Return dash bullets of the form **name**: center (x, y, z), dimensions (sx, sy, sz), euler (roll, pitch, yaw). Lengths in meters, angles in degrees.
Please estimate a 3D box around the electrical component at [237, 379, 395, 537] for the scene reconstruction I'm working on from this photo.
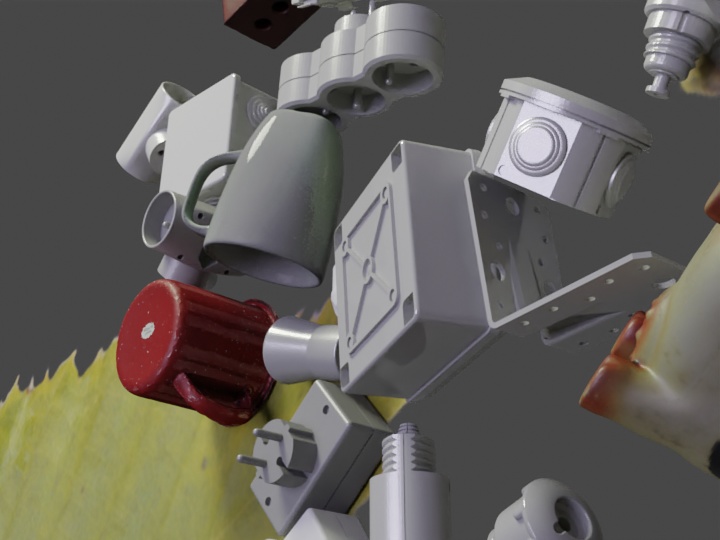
- **electrical component**: center (-0.037, 0.109, 0.630), dimensions (0.083, 0.076, 0.047), euler (-58, 40, 13)

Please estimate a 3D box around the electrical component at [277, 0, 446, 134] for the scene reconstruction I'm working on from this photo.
- **electrical component**: center (0.000, -0.146, 0.720), dimensions (0.138, 0.052, 0.073), euler (-17, 61, 45)

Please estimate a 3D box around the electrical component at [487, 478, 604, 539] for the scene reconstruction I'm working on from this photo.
- **electrical component**: center (0.081, 0.132, 0.508), dimensions (0.062, 0.048, 0.048), euler (-48, 43, 35)

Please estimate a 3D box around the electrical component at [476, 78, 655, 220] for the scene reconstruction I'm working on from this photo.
- **electrical component**: center (0.102, -0.062, 0.541), dimensions (0.080, 0.080, 0.051), euler (34, 105, 51)

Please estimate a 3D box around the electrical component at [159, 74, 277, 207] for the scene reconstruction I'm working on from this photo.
- **electrical component**: center (-0.106, -0.089, 0.823), dimensions (0.100, 0.048, 0.099), euler (-20, 59, 44)

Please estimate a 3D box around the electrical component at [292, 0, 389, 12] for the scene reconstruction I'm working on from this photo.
- **electrical component**: center (0.001, -0.219, 0.742), dimensions (0.121, 0.079, 0.063), euler (2, 97, 50)

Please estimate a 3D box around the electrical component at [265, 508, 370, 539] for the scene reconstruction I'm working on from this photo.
- **electrical component**: center (-0.038, 0.172, 0.602), dimensions (0.065, 0.077, 0.047), euler (-54, 41, 18)

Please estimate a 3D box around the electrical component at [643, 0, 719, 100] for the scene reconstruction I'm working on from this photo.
- **electrical component**: center (0.160, -0.123, 0.531), dimensions (0.040, 0.040, 0.078), euler (19, 89, 52)

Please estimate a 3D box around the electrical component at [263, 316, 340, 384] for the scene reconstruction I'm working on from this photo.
- **electrical component**: center (-0.023, 0.051, 0.669), dimensions (0.065, 0.044, 0.044), euler (-1, 73, 45)

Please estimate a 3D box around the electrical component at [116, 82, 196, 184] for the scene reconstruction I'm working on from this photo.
- **electrical component**: center (-0.163, -0.105, 0.901), dimensions (0.077, 0.043, 0.079), euler (-52, 42, 20)

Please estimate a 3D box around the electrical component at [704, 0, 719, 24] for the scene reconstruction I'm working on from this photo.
- **electrical component**: center (0.187, -0.129, 0.457), dimensions (0.048, 0.100, 0.100), euler (-52, 40, 1)

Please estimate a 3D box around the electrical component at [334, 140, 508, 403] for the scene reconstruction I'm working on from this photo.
- **electrical component**: center (0.030, 0.003, 0.589), dimensions (0.108, 0.056, 0.108), euler (129, 143, -55)

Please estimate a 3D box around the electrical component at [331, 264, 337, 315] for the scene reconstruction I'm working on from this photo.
- **electrical component**: center (0.000, 0.000, 0.669), dimensions (0.035, 0.035, 0.061), euler (-26, 52, 41)

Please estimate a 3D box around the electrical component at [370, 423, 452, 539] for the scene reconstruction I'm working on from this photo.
- **electrical component**: center (0.027, 0.122, 0.575), dimensions (0.043, 0.043, 0.081), euler (-24, 56, 42)

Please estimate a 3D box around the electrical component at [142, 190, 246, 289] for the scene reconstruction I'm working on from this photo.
- **electrical component**: center (-0.122, -0.010, 0.783), dimensions (0.043, 0.077, 0.079), euler (40, 105, 50)
